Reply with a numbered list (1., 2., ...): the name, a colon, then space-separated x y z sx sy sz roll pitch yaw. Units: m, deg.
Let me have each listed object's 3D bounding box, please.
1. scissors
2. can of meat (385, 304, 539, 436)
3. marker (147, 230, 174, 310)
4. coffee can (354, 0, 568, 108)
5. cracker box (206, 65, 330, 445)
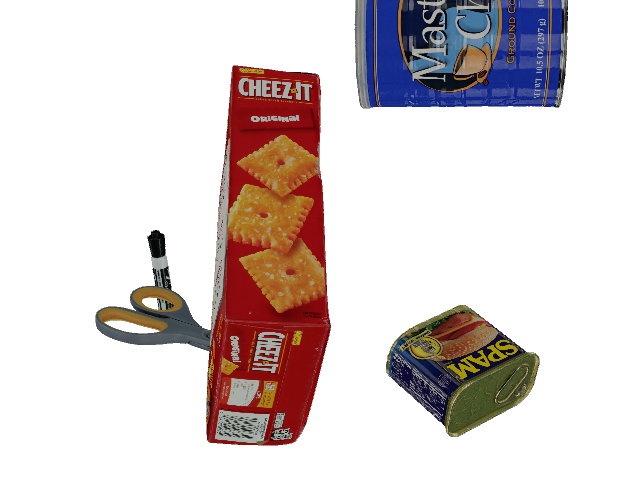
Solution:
1. scissors: -0.105 0.081 0.984 0.202 0.016 0.096 9 29 4
2. can of meat: 0.119 0.107 0.904 0.101 0.057 0.084 -20 42 -32
3. marker: -0.176 0.045 1.189 0.020 0.121 0.020 -4 24 2
4. coffee can: 0.099 -0.145 0.755 0.140 0.103 0.102 1 0 7
5. cracker box: -0.037 0.012 0.745 0.072 0.213 0.164 4 -38 -7
